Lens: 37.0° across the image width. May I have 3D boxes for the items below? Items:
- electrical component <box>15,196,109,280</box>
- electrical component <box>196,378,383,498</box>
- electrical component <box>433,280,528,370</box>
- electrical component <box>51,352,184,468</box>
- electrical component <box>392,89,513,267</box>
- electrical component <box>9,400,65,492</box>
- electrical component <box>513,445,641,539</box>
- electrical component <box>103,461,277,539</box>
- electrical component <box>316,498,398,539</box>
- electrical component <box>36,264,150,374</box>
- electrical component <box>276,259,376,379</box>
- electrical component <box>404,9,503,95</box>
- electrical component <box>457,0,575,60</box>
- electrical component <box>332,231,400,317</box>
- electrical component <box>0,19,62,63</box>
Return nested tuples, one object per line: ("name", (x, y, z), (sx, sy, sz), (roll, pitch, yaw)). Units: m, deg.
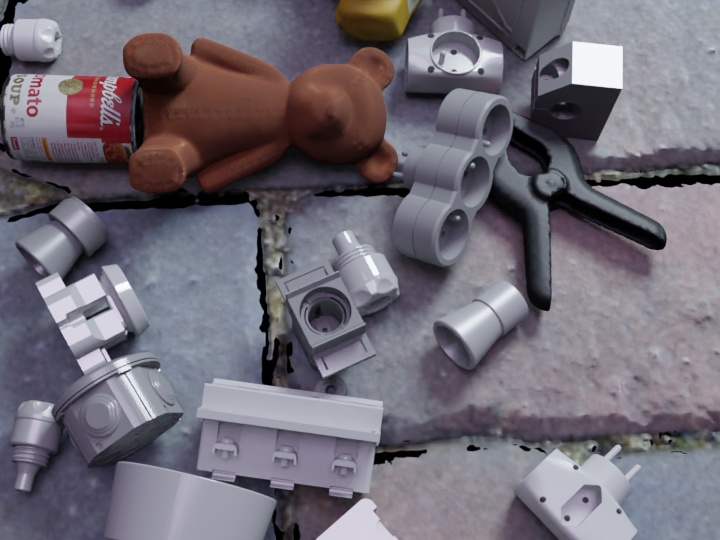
("electrical component", (-0.223, -0.022, 0.807), (0.045, 0.045, 0.055), (39, 71, 13))
("electrical component", (-0.048, 0.116, 0.744), (0.121, 0.078, 0.063), (8, 89, 1))
("electrical component", (0.092, 0.038, 0.798), (0.065, 0.044, 0.044), (-36, 73, -21))
("electrical component", (-0.166, 0.096, 0.741), (0.080, 0.080, 0.051), (-31, 77, -14))
("electrical component", (0.058, -0.075, 0.828), (0.074, 0.052, 0.138), (18, 81, 36))
("electrical component", (-0.228, 0.124, 0.751), (0.035, 0.035, 0.061), (9, 69, 1))
("electrical component", (0.162, 0.155, 0.748), (0.079, 0.043, 0.077), (-40, 74, -17))
("electrical component", (-0.114, 0.168, 0.700), (0.108, 0.108, 0.060), (13, 73, 3))
("electrical component", (-0.014, 0.203, 0.714), (0.089, 0.055, 0.050), (-39, 74, -17))
("electrical component", (-0.190, 0.032, 0.778), (0.057, 0.058, 0.078), (-28, 85, -15))
("electrical component", (-0.026, 0.039, 0.779), (0.042, 0.063, 0.081), (-23, 70, -13))
("electrical component", (0.077, -0.183, 0.888), (0.077, 0.044, 0.079), (2, 67, -1))
("electrical component", (0.124, -0.247, 0.884), (0.056, 0.108, 0.108), (-40, 74, -14))
("electrical component", (0.000, 0.000, 0.808), (0.043, 0.043, 0.062), (-24, 69, -12))
("electrical component", (-0.279, -0.188, 0.882), (0.061, 0.035, 0.035), (1, 67, 1))
